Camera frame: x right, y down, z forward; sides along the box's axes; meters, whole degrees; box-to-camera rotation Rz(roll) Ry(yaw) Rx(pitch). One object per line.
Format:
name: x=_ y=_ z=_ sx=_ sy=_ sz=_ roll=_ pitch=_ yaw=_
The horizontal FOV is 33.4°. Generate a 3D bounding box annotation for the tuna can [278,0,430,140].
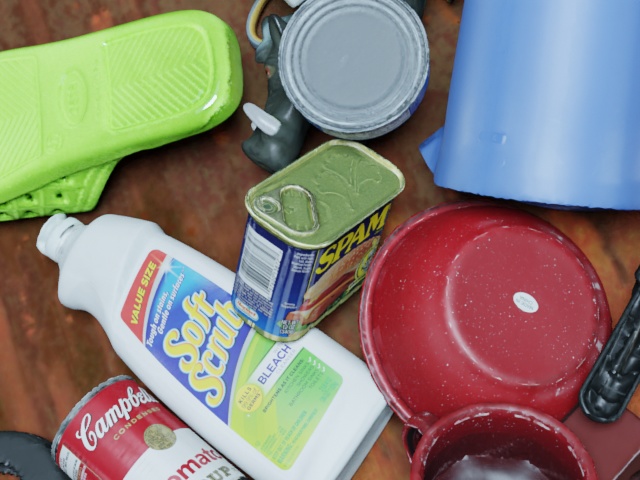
tuna can: x=0.021 y=-0.101 z=0.613 sx=0.086 sy=0.033 sz=0.086 roll=-1 pitch=85 yaw=8

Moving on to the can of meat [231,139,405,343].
can of meat: x=-0.004 y=0.001 z=0.629 sx=0.057 sy=0.084 sz=0.101 roll=35 pitch=44 yaw=20

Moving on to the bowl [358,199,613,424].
bowl: x=0.106 y=0.044 z=0.614 sx=0.162 sy=0.055 sz=0.162 roll=4 pitch=72 yaw=-12

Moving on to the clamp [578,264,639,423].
clamp: x=0.197 y=0.015 z=0.580 sx=0.039 sy=0.120 sz=0.171 roll=36 pitch=44 yaw=4

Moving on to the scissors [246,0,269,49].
scissors: x=0.040 y=-0.185 z=0.717 sx=0.202 sy=0.016 sz=0.096 roll=-39 pitch=77 yaw=2

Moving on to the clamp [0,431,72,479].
clamp: x=-0.167 y=0.173 z=0.667 sx=0.210 sy=0.036 sz=0.164 roll=33 pitch=65 yaw=22

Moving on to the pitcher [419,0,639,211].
pitcher: x=0.152 y=-0.137 z=0.593 sx=0.149 sy=0.145 sz=0.243 roll=4 pitch=98 yaw=-11

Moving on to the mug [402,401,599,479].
mug: x=0.085 y=0.139 z=0.564 sx=0.093 sy=0.081 sz=0.117 roll=-32 pitch=53 yaw=-26

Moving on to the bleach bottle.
bleach bottle: x=-0.079 y=0.065 z=0.667 sx=0.251 sy=0.068 sz=0.102 roll=32 pitch=79 yaw=16

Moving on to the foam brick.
foam brick: x=0.169 y=0.129 z=0.597 sx=0.053 sy=0.078 sz=0.051 roll=-49 pitch=38 yaw=0

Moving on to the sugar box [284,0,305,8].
sugar box: x=-0.021 y=-0.215 z=0.669 sx=0.093 sy=0.048 sz=0.176 roll=-39 pitch=35 yaw=2

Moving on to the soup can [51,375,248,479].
soup can: x=-0.098 y=0.137 z=0.626 sx=0.102 sy=0.068 sz=0.068 roll=36 pitch=87 yaw=22
